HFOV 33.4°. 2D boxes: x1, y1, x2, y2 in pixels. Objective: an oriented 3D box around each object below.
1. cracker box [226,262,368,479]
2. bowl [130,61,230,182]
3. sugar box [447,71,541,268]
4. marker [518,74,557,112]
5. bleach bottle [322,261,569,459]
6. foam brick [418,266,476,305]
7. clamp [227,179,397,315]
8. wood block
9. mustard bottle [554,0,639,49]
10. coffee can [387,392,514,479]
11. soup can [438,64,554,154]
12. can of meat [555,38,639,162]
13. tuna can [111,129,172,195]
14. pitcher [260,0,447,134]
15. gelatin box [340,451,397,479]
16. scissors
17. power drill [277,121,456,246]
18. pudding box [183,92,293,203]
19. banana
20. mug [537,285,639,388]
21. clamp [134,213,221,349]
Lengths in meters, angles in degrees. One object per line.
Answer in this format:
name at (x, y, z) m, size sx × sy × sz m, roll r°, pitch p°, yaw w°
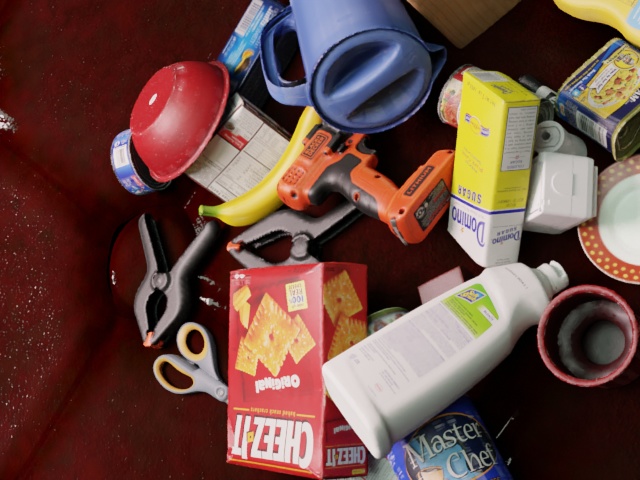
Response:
cracker box at (-0.027, 0.133, 1.114) m, size 0.164 × 0.071 × 0.214 m, roll -5°, pitch 82°, yaw 50°
bowl at (-0.176, -0.152, 1.259) m, size 0.162 × 0.055 × 0.162 m, roll -34°, pitch 41°, yaw 36°
sugar box at (0.167, -0.069, 1.048) m, size 0.093 × 0.048 × 0.176 m, roll -124°, pitch 34°, yaw -59°
marker at (0.251, -0.137, 1.102) m, size 0.121 × 0.020 × 0.020 m, roll 42°, pitch 100°, yaw 32°
bleach bottle at (0.131, 0.098, 1.006) m, size 0.250 × 0.068 × 0.103 m, roll -30°, pitch 52°, yaw -13°
foam brick at (0.142, 0.076, 1.093) m, size 0.053 × 0.051 × 0.078 m, roll -26°, pitch 65°, yaw 24°
clamp at (-0.008, 0.001, 1.212) m, size 0.210 × 0.036 × 0.164 m, roll 8°, pitch 78°, yaw 30°
wood block at (0.119, -0.293, 1.112) m, size 0.090 × 0.205 × 0.091 m, roll -38°, pitch 61°, yaw 17°
mustard bottle at (0.331, -0.238, 1.058) m, size 0.192 × 0.058 × 0.096 m, roll 38°, pitch 92°, yaw 33°
coffee can at (0.127, 0.224, 1.032) m, size 0.103 × 0.102 × 0.140 m, roll -36°, pitch 62°, yaw 18°
soup can at (0.184, -0.134, 1.114) m, size 0.102 × 0.068 × 0.068 m, roll 32°, pitch 94°, yaw 33°
can of meat at (0.293, -0.139, 1.044) m, size 0.102 × 0.057 × 0.084 m, roll -41°, pitch 55°, yaw -8°
tuna can at (-0.223, -0.100, 1.339) m, size 0.034 × 0.086 × 0.086 m, roll -15°, pitch 70°, yaw 29°
pitcher at (0.022, -0.237, 1.167) m, size 0.145 × 0.149 × 0.243 m, roll -51°, pitch 36°, yaw 30°
gelatin box at (0.052, 0.251, 1.114) m, size 0.089 × 0.030 × 0.073 m, roll 34°, pitch 97°, yaw 33°
scissors at (-0.112, 0.158, 1.245) m, size 0.202 × 0.016 × 0.096 m, roll 14°, pitch 85°, yaw 33°
power drill at (0.066, -0.087, 1.155) m, size 0.188 × 0.057 × 0.184 m, roll 27°, pitch 75°, yaw 39°
pudding box at (-0.098, -0.103, 1.260) m, size 0.113 × 0.090 × 0.039 m, roll -47°, pitch 30°, yaw 13°
banana at (-0.049, -0.078, 1.240) m, size 0.198 × 0.069 × 0.037 m, roll -44°, pitch 45°, yaw 8°
mug at (0.271, 0.092, 0.992) m, size 0.117 × 0.081 × 0.093 m, roll -16°, pitch 70°, yaw 27°
clamp at (-0.177, 0.047, 1.302) m, size 0.120 × 0.039 × 0.171 m, roll -5°, pitch 78°, yaw 35°
